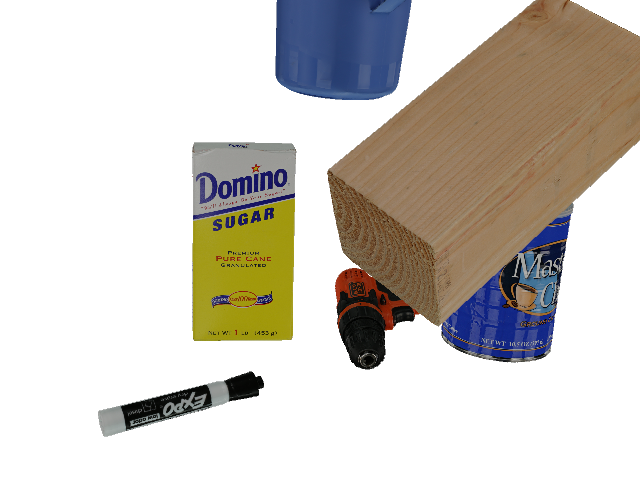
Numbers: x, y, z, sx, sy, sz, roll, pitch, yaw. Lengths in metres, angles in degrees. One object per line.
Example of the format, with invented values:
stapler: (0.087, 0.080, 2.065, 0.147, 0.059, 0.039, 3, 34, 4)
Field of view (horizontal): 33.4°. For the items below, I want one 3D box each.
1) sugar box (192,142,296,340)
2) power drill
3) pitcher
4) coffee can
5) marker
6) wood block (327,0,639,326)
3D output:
sugar box: (-0.070, 0.001, 0.962, 0.093, 0.176, 0.048, -1, 15, -5)
power drill: (0.111, 0.081, 1.204, 0.187, 0.057, 0.184, -3, 27, -3)
pitcher: (0.029, -0.242, 0.885, 0.145, 0.243, 0.149, 8, 19, 11)
coffee can: (0.169, 0.027, 0.976, 0.103, 0.140, 0.103, 5, 16, -2)
marker: (-0.098, 0.116, 0.767, 0.121, 0.020, 0.020, -12, 4, -20)
wood block: (0.112, -0.056, 0.687, 0.091, 0.206, 0.090, 37, -23, 31)
